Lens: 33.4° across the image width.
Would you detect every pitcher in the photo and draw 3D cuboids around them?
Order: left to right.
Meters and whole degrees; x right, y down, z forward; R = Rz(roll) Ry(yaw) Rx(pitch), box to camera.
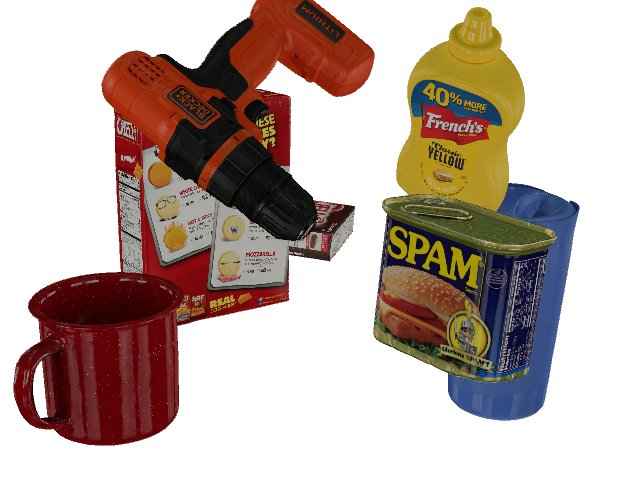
[{"bbox_3d":[0.190,0.068,1.147,0.149,0.243,0.145,5,20,9],"label":"pitcher"}]

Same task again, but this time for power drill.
[{"bbox_3d":[-0.039,-0.103,0.791,0.187,0.184,0.057,-45,-7,-40],"label":"power drill"}]

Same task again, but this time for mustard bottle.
[{"bbox_3d":[0.118,-0.108,0.883,0.096,0.192,0.058,24,49,19],"label":"mustard bottle"}]

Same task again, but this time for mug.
[{"bbox_3d":[-0.136,0.076,0.648,0.093,0.081,0.117,12,21,32],"label":"mug"}]

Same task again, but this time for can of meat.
[{"bbox_3d":[0.079,0.026,0.616,0.057,0.084,0.102,-10,23,-42],"label":"can of meat"}]

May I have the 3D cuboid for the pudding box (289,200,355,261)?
[{"bbox_3d":[-0.015,-0.015,1.254,0.090,0.039,0.113,7,23,13],"label":"pudding box"}]

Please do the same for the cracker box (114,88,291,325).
[{"bbox_3d":[-0.114,-0.034,1.043,0.163,0.214,0.072,-11,20,-34],"label":"cracker box"}]
